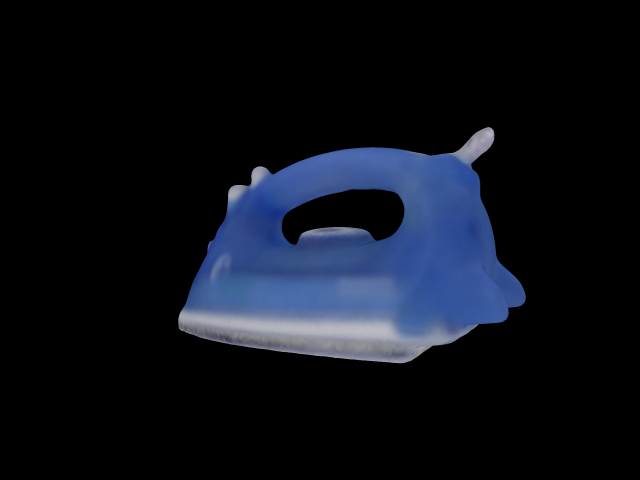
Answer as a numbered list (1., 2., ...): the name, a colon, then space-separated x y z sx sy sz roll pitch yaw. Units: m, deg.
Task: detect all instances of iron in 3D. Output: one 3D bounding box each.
1. iron: 0.004 0.001 0.400 0.257 0.141 0.119 0 0 25
